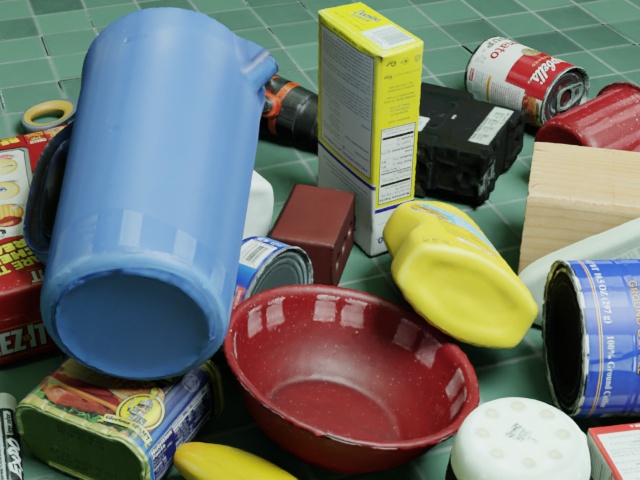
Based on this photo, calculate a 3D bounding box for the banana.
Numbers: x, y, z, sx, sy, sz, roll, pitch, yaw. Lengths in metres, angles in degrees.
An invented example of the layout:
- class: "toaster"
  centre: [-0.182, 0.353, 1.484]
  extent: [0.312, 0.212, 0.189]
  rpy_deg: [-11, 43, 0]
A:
- class: "banana"
  centre: [-0.015, 0.169, 0.577]
  extent: [0.069, 0.037, 0.198]
  rpy_deg: [-7, 34, -27]

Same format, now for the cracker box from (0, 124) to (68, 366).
- class: "cracker box"
  centre: [-0.219, -0.002, 0.808]
  extent: [0.164, 0.072, 0.214]
  rpy_deg: [-15, 38, -20]

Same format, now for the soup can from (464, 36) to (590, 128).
- class: "soup can"
  centre: [0.198, -0.150, 1.030]
  extent: [0.068, 0.068, 0.102]
  rpy_deg: [-25, 40, -32]

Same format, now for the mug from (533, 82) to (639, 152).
- class: "mug"
  centre: [0.242, -0.067, 0.900]
  extent: [0.081, 0.093, 0.117]
  rpy_deg: [-25, 78, -25]

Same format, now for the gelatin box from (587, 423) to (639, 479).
- class: "gelatin box"
  centre: [0.205, 0.145, 0.624]
  extent: [0.073, 0.030, 0.089]
  rpy_deg: [-5, 33, -9]

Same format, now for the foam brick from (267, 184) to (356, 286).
- class: "foam brick"
  centre: [-0.005, 0.001, 0.819]
  extent: [0.051, 0.053, 0.078]
  rpy_deg: [8, 36, 11]

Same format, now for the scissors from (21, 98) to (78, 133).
- class: "scissors"
  centre: [-0.226, -0.143, 1.063]
  extent: [0.096, 0.016, 0.201]
  rpy_deg: [9, 35, 6]

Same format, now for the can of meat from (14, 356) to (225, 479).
- class: "can of meat"
  centre: [-0.125, 0.105, 0.662]
  extent: [0.102, 0.057, 0.083]
  rpy_deg: [16, 39, 22]

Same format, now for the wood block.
- class: "wood block"
  centre: [0.256, -0.005, 0.794]
  extent: [0.206, 0.090, 0.090]
  rpy_deg: [8, 34, 11]

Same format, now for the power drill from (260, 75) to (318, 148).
- class: "power drill"
  centre: [-0.073, -0.123, 0.944]
  extent: [0.185, 0.057, 0.187]
  rpy_deg: [25, 12, 24]

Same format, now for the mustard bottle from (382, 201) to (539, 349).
- class: "mustard bottle"
  centre: [0.091, 0.013, 0.765]
  extent: [0.096, 0.058, 0.191]
  rpy_deg: [27, 13, -8]

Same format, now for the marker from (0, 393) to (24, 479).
- class: "marker"
  centre: [-0.189, 0.138, 0.645]
  extent: [0.020, 0.020, 0.121]
  rpy_deg: [-10, 35, -14]

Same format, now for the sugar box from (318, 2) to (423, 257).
- class: "sugar box"
  centre: [0.037, -0.085, 0.836]
  extent: [0.048, 0.176, 0.093]
  rpy_deg: [-18, 38, -22]

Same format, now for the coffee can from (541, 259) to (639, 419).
- class: "coffee can"
  centre: [0.223, 0.061, 0.683]
  extent: [0.140, 0.103, 0.103]
  rpy_deg: [-1, 34, -2]

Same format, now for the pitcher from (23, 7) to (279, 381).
- class: "pitcher"
  centre: [-0.115, -0.029, 0.691]
  extent: [0.145, 0.149, 0.243]
  rpy_deg: [16, 41, -14]

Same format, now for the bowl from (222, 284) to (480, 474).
- class: "bowl"
  centre: [0.014, 0.093, 0.660]
  extent: [0.162, 0.055, 0.162]
  rpy_deg: [12, 29, -7]

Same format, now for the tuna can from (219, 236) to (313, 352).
- class: "tuna can"
  centre: [-0.042, 0.041, 0.729]
  extent: [0.034, 0.086, 0.086]
  rpy_deg: [19, 38, 28]

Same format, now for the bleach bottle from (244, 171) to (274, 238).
- class: "bleach bottle"
  centre: [-0.143, -0.071, 0.910]
  extent: [0.102, 0.068, 0.251]
  rpy_deg: [-11, 34, -33]
